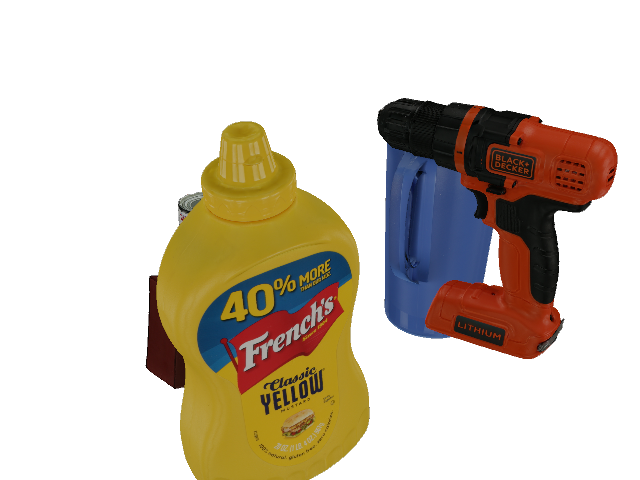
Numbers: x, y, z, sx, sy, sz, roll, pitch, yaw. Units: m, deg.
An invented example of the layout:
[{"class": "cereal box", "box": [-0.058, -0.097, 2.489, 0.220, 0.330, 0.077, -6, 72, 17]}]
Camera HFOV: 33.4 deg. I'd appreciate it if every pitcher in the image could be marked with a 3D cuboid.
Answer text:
[{"class": "pitcher", "box": [0.127, -0.012, 1.189, 0.149, 0.243, 0.145, -5, 27, -14]}]

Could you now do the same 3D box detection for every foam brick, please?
[{"class": "foam brick", "box": [-0.102, 0.069, 0.839, 0.052, 0.078, 0.051, -4, 14, -34]}]

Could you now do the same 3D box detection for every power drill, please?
[{"class": "power drill", "box": [0.124, -0.012, 0.819, 0.185, 0.188, 0.057, 17, 34, 27]}]

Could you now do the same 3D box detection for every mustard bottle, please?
[{"class": "mustard bottle", "box": [-0.027, 0.032, 0.499, 0.096, 0.192, 0.058, -20, 38, -21]}]

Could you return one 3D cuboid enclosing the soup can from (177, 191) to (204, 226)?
[{"class": "soup can", "box": [-0.142, -0.002, 1.323, 0.068, 0.102, 0.068, 1, 26, 0]}]
